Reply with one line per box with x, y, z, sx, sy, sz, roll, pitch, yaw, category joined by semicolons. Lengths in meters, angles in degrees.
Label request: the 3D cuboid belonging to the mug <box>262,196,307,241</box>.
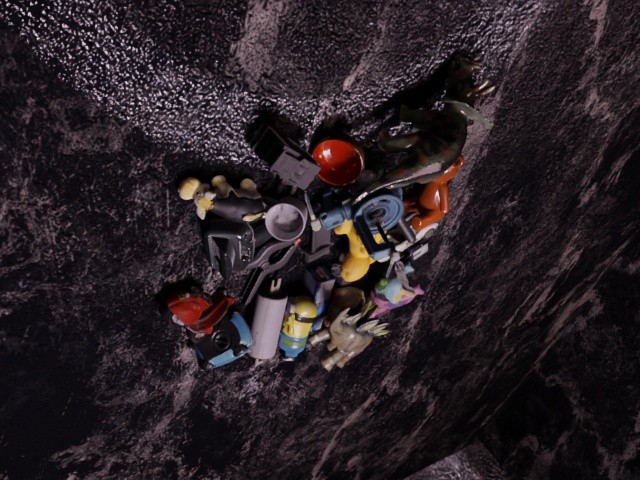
-0.077;-0.057;1.137;0.080;0.110;0.107;-64;180;19;mug

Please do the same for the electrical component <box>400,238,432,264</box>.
0.264;0.030;1.549;0.119;0.048;0.074;-34;142;-7;electrical component

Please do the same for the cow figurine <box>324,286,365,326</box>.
0.065;0.190;1.492;0.127;0.085;0.195;-9;153;-29;cow figurine

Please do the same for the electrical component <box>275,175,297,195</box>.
-0.059;-0.136;1.128;0.063;0.021;0.094;-2;130;-38;electrical component

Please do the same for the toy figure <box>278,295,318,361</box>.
-0.061;0.224;1.377;0.089;0.082;0.180;-1;113;-27;toy figure

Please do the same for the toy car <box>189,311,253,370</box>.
-0.231;0.252;1.313;0.162;0.109;0.103;-34;161;6;toy car

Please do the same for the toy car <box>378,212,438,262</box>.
0.227;-0.012;1.454;0.202;0.074;0.056;-33;143;-9;toy car

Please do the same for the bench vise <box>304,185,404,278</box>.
0.095;-0.038;1.167;0.224;0.241;0.128;-14;139;-12;bench vise

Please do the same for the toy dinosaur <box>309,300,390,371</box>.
0.074;0.238;1.383;0.198;0.105;0.471;-37;162;5;toy dinosaur

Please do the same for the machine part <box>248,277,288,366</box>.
-0.133;0.205;1.332;0.079;0.079;0.243;-1;114;-40;machine part

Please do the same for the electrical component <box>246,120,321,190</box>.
-0.064;-0.158;1.027;0.058;0.115;0.134;-49;140;15;electrical component

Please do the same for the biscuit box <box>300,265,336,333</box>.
-0.016;0.162;1.432;0.059;0.063;0.202;-13;136;-32;biscuit box

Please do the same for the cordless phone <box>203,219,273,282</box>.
-0.151;-0.011;1.132;0.184;0.089;0.146;-33;153;-26;cordless phone

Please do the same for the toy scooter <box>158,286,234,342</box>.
-0.267;0.153;1.201;0.135;0.075;0.183;-36;146;-5;toy scooter

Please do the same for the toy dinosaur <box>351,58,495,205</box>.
0.235;-0.200;1.129;0.405;0.192;0.131;-59;137;-24;toy dinosaur

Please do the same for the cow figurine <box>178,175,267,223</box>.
-0.184;-0.071;1.026;0.167;0.098;0.068;2;133;-42;cow figurine

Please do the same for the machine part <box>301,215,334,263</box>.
-0.003;-0.004;1.298;0.084;0.039;0.138;-18;139;-25;machine part

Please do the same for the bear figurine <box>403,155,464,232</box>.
0.275;-0.137;1.334;0.132;0.120;0.195;-18;136;-22;bear figurine

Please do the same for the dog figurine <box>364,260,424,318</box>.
0.169;0.154;1.503;0.219;0.108;0.191;-36;159;28;dog figurine

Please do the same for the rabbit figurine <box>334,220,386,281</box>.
0.097;0.017;1.340;0.162;0.122;0.173;-11;117;-62;rabbit figurine
